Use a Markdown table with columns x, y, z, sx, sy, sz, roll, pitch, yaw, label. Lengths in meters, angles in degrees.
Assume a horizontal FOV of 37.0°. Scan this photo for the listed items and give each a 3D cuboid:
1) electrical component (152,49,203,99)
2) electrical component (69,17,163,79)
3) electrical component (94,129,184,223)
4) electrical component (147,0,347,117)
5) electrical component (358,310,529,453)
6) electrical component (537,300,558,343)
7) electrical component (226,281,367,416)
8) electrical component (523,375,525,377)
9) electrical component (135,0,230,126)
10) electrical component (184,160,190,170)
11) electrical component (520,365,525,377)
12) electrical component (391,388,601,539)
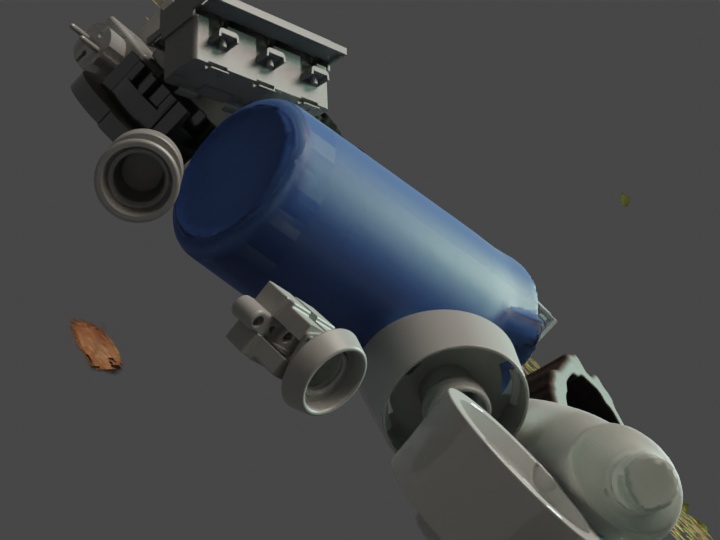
| x | y | z | sx | sy | sz | roll | pitch | yaw | label |
| --- | --- | --- | --- | --- | --- | --- | --- | --- | --- |
| -0.128 | -0.166 | 0.836 | 0.055 | 0.047 | 0.055 | 44 | 6 | -5 | electrical component |
| -0.198 | -0.168 | 0.847 | 0.065 | 0.047 | 0.077 | 48 | 7 | 34 | electrical component |
| -0.119 | -0.053 | 0.587 | 0.045 | 0.045 | 0.055 | 43 | 6 | -15 | electrical component |
| -0.081 | -0.149 | 0.775 | 0.121 | 0.079 | 0.063 | 15 | 64 | -40 | electrical component |
| 0.051 | 0.072 | 0.654 | 0.099 | 0.099 | 0.064 | 42 | 13 | -27 | electrical component |
| 0.077 | 0.054 | 0.818 | 0.063 | 0.121 | 0.078 | 33 | 12 | -49 | electrical component |
| -0.029 | 0.042 | 0.548 | 0.055 | 0.048 | 0.066 | 39 | 2 | 36 | electrical component |
| 0.128 | 0.117 | 1.040 | 0.078 | 0.057 | 0.113 | 43 | 6 | -11 | electrical component |
| -0.132 | -0.140 | 0.897 | 0.150 | 0.089 | 0.062 | 47 | 7 | 24 | electrical component |
| -0.106 | -0.056 | 0.729 | 0.040 | 0.040 | 0.078 | 43 | 6 | -11 | electrical component |
| 0.087 | 0.040 | 0.968 | 0.105 | 0.060 | 0.186 | 55 | 13 | -37 | electrical component |
| 0.063 | 0.120 | 0.550 | 0.108 | 0.060 | 0.108 | 44 | 6 | -5 | electrical component |
